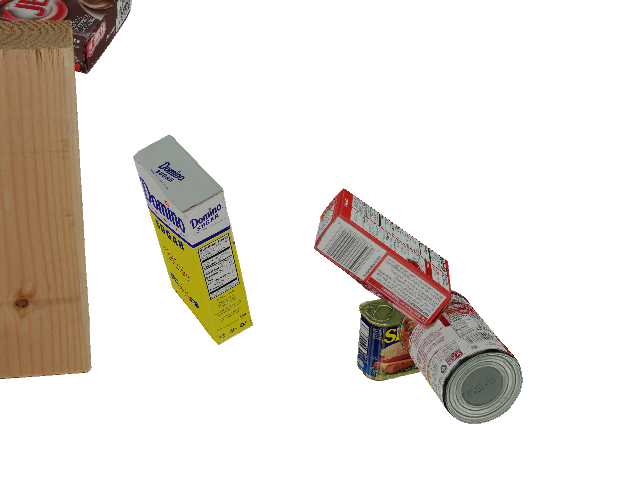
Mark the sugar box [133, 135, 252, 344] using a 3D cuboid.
[{"bbox_3d":[-0.111,0.003,0.938,0.048,0.176,0.093,-31,50,-17],"label":"sugar box"}]

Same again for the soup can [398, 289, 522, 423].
[{"bbox_3d":[0.112,0.092,0.860,0.068,0.068,0.102,0,25,-18],"label":"soup can"}]

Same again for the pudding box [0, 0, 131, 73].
[{"bbox_3d":[-0.202,-0.177,0.819,0.090,0.039,0.113,13,37,2],"label":"pudding box"}]

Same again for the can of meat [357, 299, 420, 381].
[{"bbox_3d":[0.096,0.119,1.317,0.102,0.084,0.057,-9,29,-24],"label":"can of meat"}]

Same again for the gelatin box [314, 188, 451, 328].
[{"bbox_3d":[0.040,0.010,0.674,0.089,0.030,0.073,36,15,-7],"label":"gelatin box"}]

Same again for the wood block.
[{"bbox_3d":[-0.194,-0.026,0.663,0.090,0.206,0.090,-3,22,-12],"label":"wood block"}]
